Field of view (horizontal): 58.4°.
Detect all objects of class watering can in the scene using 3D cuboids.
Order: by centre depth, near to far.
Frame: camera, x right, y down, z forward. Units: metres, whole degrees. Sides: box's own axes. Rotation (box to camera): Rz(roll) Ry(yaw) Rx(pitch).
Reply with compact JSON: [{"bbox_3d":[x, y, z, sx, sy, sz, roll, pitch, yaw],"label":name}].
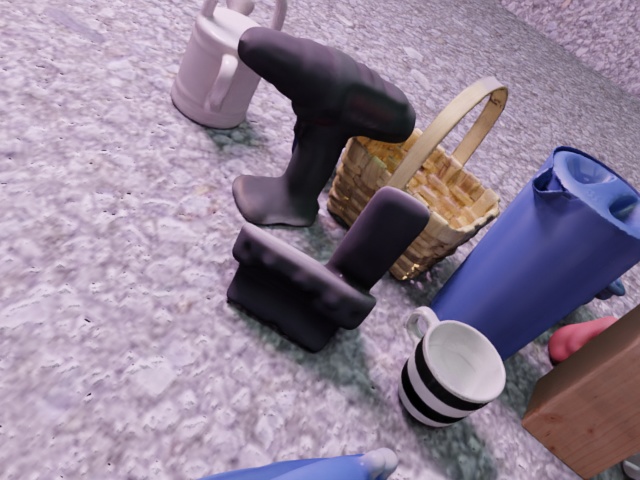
[{"bbox_3d":[-0.110,-0.248,0.706,0.101,0.194,0.172,0,49,-36],"label":"watering can"}]

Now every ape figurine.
[{"bbox_3d":[0.336,0.130,0.708,0.078,0.092,0.076,6,46,-32],"label":"ape figurine"}]

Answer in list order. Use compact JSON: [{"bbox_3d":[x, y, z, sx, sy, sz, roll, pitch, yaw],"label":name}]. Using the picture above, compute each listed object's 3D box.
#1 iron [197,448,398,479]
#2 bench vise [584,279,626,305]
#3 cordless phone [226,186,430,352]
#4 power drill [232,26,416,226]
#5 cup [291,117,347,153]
[{"bbox_3d":[-0.028,0.176,0.352,0.259,0.141,0.118,-8,54,-41],"label":"iron"},{"bbox_3d":[0.345,0.021,0.728,0.208,0.219,0.121,-16,59,-45],"label":"bench vise"},{"bbox_3d":[0.005,0.002,0.528,0.148,0.185,0.094,29,38,-7],"label":"cordless phone"},{"bbox_3d":[-0.014,-0.111,0.617,0.230,0.208,0.075,1,48,-36],"label":"power drill"},{"bbox_3d":[0.014,-0.139,0.760,0.118,0.095,0.091,19,40,-19],"label":"cup"}]
